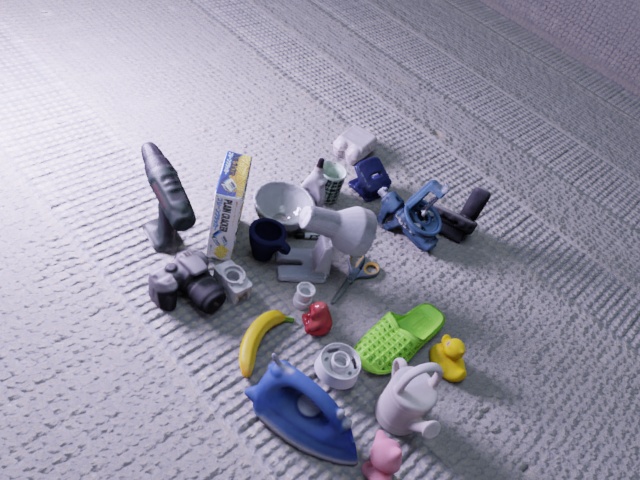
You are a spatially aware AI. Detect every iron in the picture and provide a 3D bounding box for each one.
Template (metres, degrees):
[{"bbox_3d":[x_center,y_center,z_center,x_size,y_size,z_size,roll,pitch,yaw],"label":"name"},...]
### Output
[{"bbox_3d":[-0.015,0.324,1.107,0.258,0.141,0.119,34,46,14],"label":"iron"}]

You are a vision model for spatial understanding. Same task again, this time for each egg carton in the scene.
[{"bbox_3d":[0.112,-0.301,1.803,0.107,0.069,0.150,33,46,13],"label":"egg carton"}]

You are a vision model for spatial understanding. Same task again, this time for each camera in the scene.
[{"bbox_3d":[-0.282,0.099,1.258,0.136,0.101,0.143,42,48,21],"label":"camera"}]

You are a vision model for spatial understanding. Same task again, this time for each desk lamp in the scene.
[{"bbox_3d":[0.013,0.005,1.372,0.203,0.213,0.117,3,47,-17],"label":"desk lamp"}]

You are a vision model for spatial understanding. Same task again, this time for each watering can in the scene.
[{"bbox_3d":[0.191,0.313,1.152,0.101,0.194,0.172,-22,57,-34],"label":"watering can"}]

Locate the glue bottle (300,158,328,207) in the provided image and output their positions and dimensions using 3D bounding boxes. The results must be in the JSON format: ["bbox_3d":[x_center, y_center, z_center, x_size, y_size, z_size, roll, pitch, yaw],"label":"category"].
[{"bbox_3d":[-0.014,-0.152,1.542,0.078,0.173,0.037,27,45,8],"label":"glue bottle"}]

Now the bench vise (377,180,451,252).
[{"bbox_3d":[0.250,-0.089,1.541,0.207,0.220,0.121,23,44,4],"label":"bench vise"}]

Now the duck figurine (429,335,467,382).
[{"bbox_3d":[0.305,0.266,1.314,0.078,0.086,0.104,-11,52,-28],"label":"duck figurine"}]

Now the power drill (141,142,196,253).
[{"bbox_3d":[-0.362,-0.083,1.328,0.076,0.208,0.229,-19,56,-33],"label":"power drill"}]

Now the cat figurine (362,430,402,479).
[{"bbox_3d":[0.120,0.430,1.069,0.067,0.118,0.128,15,44,-4],"label":"cat figurine"}]

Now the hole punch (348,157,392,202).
[{"bbox_3d":[0.155,-0.181,1.688,0.109,0.091,0.101,-26,60,-36],"label":"hole punch"}]

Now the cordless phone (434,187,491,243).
[{"bbox_3d":[0.393,-0.097,1.624,0.147,0.185,0.094,24,44,4],"label":"cordless phone"}]

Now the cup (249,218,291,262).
[{"bbox_3d":[-0.124,0.015,1.399,0.117,0.095,0.092,37,47,16],"label":"cup"}]

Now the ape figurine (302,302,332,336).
[{"bbox_3d":[-0.004,0.172,1.293,0.076,0.092,0.078,29,45,9],"label":"ape figurine"}]

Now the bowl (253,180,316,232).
[{"bbox_3d":[-0.099,-0.077,1.510,0.167,0.075,0.167,10,45,-10],"label":"bowl"}]
